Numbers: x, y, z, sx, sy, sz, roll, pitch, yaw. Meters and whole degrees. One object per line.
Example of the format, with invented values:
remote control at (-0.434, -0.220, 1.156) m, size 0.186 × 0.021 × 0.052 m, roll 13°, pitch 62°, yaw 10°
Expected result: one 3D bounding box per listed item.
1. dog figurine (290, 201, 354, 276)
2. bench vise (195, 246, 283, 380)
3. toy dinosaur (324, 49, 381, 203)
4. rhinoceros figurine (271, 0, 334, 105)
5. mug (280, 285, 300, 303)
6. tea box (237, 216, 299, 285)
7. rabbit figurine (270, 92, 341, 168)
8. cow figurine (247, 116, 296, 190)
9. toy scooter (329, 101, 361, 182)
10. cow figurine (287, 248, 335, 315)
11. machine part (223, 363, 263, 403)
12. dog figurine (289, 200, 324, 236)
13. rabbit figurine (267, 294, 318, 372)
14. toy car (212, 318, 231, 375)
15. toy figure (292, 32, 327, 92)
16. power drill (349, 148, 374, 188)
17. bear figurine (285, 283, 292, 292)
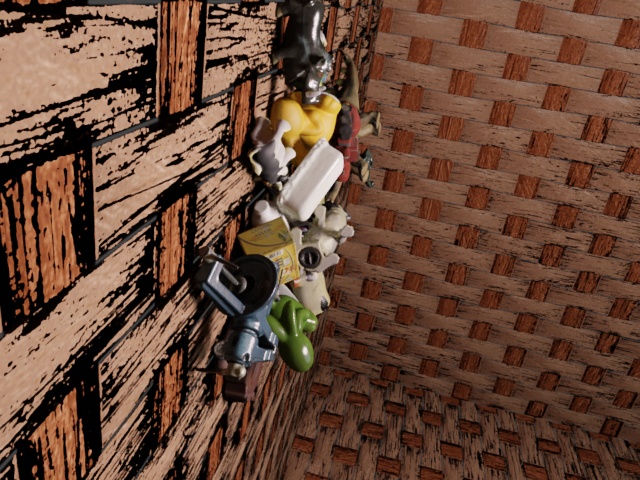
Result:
dog figurine at (0.001, -0.003, 1.231) m, size 0.172 × 0.121 × 0.190 m, roll -43°, pitch -179°, yaw 5°
bench vise at (-0.140, 0.102, 0.879) m, size 0.223 × 0.129 × 0.240 m, roll -64°, pitch 147°, yaw -25°
toy dinosaur at (0.057, -0.301, 1.392) m, size 0.105 × 0.199 × 0.471 m, roll 84°, pitch 19°, yaw -66°
rhinoceros figurine at (-0.028, -0.347, 0.990) m, size 0.073 × 0.112 × 0.190 m, roll -67°, pitch 159°, yaw -67°
mug at (-0.112, 0.146, 1.258) m, size 0.107 × 0.109 × 0.080 m, roll 56°, pitch -13°, yaw 31°
tea box at (-0.099, 0.034, 1.067) m, size 0.169 × 0.098 × 0.068 m, roll 92°, pitch -28°, yaw -64°
rabbit figurine at (-0.054, -0.235, 1.095) m, size 0.173 × 0.122 × 0.162 m, roll -3°, pitch 115°, yaw -69°
cow figurine at (-0.093, -0.142, 0.994) m, size 0.167 × 0.068 × 0.098 m, roll 83°, pitch 26°, yaw -61°
toy scooter at (0.053, -0.221, 1.179) m, size 0.135 × 0.075 × 0.183 m, roll -109°, pitch -159°, yaw -88°
cow figurine at (-0.021, 0.087, 1.303) m, size 0.086 × 0.127 × 0.194 m, roll 18°, pitch -56°, yaw 57°
machine part at (-0.164, 0.275, 1.206) m, size 0.179 × 0.056 × 0.179 m, roll 10°, pitch 91°, yaw -84°
dog figurine at (-0.040, -0.080, 1.413) m, size 0.219 × 0.109 × 0.191 m, roll -76°, pitch 172°, yaw -50°
rabbit figurine at (-0.059, 0.190, 1.121) m, size 0.170 × 0.121 × 0.158 m, roll 56°, pitch -9°, yaw 51°
toy car at (-0.161, 0.172, 1.068) m, size 0.089 × 0.053 × 0.202 m, roll 88°, pitch 16°, yaw -52°
toy figure at (-0.026, -0.361, 1.108) m, size 0.180 × 0.082 × 0.089 m, roll 93°, pitch 9°, yaw -65°
power drill at (0.049, -0.177, 1.538) m, size 0.086 × 0.207 × 0.232 m, roll 24°, pitch 66°, yaw -61°
bear figurine at (-0.064, 0.111, 1.459) m, size 0.195 × 0.132 × 0.120 m, roll 46°, pitch 64°, yaw -75°
